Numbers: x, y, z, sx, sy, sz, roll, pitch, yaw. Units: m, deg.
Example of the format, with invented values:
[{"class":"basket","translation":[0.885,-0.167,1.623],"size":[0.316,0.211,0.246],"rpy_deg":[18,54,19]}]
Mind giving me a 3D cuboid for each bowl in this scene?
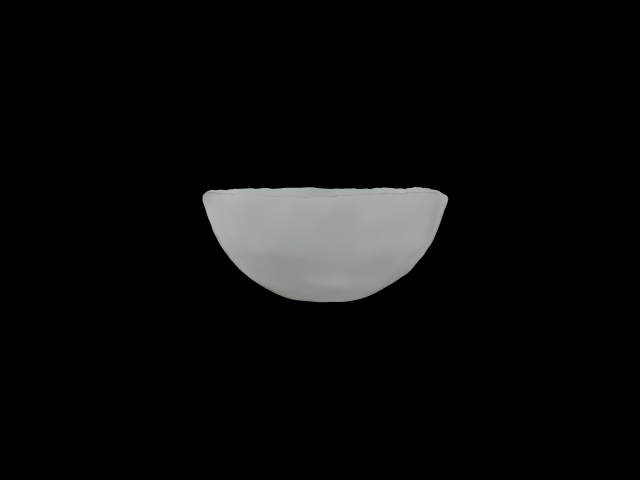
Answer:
[{"class":"bowl","translation":[0.004,0.001,0.400],"size":[0.167,0.075,0.167],"rpy_deg":[0,7,0]}]
